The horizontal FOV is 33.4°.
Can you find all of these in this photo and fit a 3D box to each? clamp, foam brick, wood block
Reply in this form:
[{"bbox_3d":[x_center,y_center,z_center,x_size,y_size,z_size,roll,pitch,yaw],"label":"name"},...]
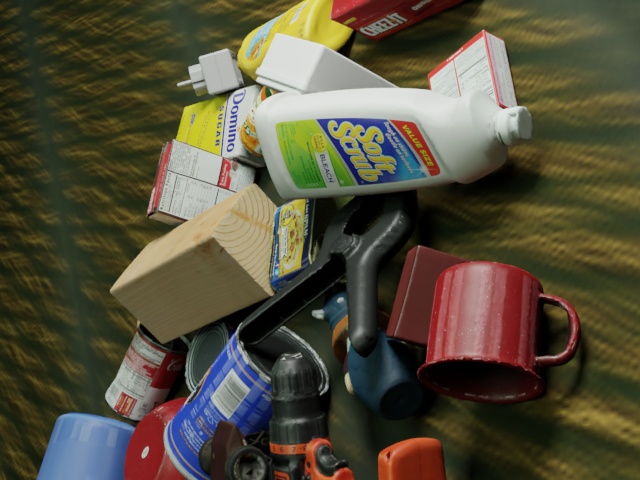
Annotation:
[{"bbox_3d":[0.033,0.019,0.936,0.165,0.036,0.209,9,56,52],"label":"clamp"},{"bbox_3d":[0.090,0.050,0.869,0.051,0.053,0.078,123,163,-81],"label":"foam brick"},{"bbox_3d":[-0.123,0.029,1.149,0.207,0.090,0.090,-26,22,46],"label":"wood block"}]

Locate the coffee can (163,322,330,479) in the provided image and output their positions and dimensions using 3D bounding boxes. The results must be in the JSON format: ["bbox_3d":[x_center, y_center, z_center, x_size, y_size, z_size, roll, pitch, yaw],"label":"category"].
[{"bbox_3d":[-0.071,0.160,1.017,0.140,0.102,0.103,-54,35,23],"label":"coffee can"}]

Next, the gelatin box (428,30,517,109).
[{"bbox_3d":[0.134,-0.127,0.937,0.073,0.030,0.089,-37,47,40],"label":"gelatin box"}]

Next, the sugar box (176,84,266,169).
[{"bbox_3d":[-0.119,-0.128,1.303,0.177,0.048,0.093,-8,66,56],"label":"sugar box"}]

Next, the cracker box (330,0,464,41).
[{"bbox_3d":[0.098,-0.326,1.064,0.164,0.072,0.213,-13,63,54],"label":"cracker box"}]

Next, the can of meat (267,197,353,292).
[{"bbox_3d":[-0.007,0.001,1.053,0.084,0.057,0.102,-25,53,51],"label":"can of meat"}]

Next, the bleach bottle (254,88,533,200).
[{"bbox_3d":[0.063,-0.092,0.918,0.251,0.068,0.102,-4,111,39],"label":"bleach bottle"}]

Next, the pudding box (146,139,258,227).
[{"bbox_3d":[-0.134,-0.054,1.221,0.039,0.113,0.090,-17,58,62],"label":"pudding box"}]

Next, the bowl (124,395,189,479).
[{"bbox_3d":[-0.168,0.239,1.164,0.162,0.055,0.162,-33,47,43],"label":"bowl"}]

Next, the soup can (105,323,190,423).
[{"bbox_3d":[-0.202,0.155,1.249,0.102,0.068,0.069,-62,33,13],"label":"soup can"}]

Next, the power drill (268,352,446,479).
[{"bbox_3d":[0.023,0.186,0.862,0.188,0.057,0.184,-2,96,57],"label":"power drill"}]

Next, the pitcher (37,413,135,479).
[{"bbox_3d":[-0.273,0.324,1.208,0.149,0.144,0.243,0,67,29],"label":"pitcher"}]

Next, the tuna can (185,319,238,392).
[{"bbox_3d":[-0.110,0.130,1.158,0.086,0.033,0.086,-33,47,44],"label":"tuna can"}]

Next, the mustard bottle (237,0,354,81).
[{"bbox_3d":[-0.039,-0.225,1.220,0.192,0.058,0.096,-13,43,54],"label":"mustard bottle"}]

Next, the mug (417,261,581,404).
[{"bbox_3d":[0.133,0.067,0.786,0.117,0.093,0.081,-5,60,29],"label":"mug"}]

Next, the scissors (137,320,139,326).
[{"bbox_3d":[-0.178,0.066,1.313,0.202,0.016,0.096,-59,34,17],"label":"scissors"}]
